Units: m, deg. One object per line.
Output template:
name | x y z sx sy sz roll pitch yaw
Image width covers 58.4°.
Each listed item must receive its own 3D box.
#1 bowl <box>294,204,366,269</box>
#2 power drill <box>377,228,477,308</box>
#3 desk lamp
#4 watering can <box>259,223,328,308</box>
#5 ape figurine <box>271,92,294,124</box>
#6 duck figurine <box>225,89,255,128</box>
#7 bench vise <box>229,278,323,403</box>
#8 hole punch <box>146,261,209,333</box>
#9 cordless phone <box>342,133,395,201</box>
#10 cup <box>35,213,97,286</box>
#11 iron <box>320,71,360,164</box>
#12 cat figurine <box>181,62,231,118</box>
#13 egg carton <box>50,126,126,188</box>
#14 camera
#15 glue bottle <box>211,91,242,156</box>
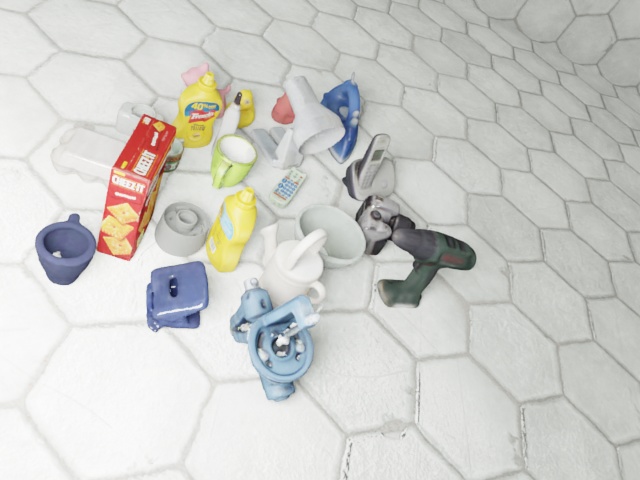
bowl | 0.011 0.004 1.249 0.168 0.074 0.167 17 44 -17
power drill | 0.210 0.058 1.217 0.230 0.208 0.075 4 49 -28
desk lamp | -0.054 -0.265 1.360 0.118 0.213 0.203 -15 59 -39
watering can | -0.051 0.043 1.086 0.173 0.194 0.101 31 42 -1
ape figurine | -0.087 -0.357 1.518 0.076 0.092 0.077 -14 59 -39
duck figurine | -0.194 -0.342 1.445 0.077 0.086 0.105 31 42 -1
bench vise | -0.081 0.141 0.957 0.207 0.219 0.122 47 44 16
hole punch | -0.250 0.095 0.996 0.101 0.091 0.108 6 48 -26
cordless phone | 0.149 -0.188 1.430 0.148 0.185 0.094 -15 59 -39
cup | -0.425 0.021 0.959 0.092 0.095 0.117 12 46 -21
iron | 0.074 -0.339 1.560 0.119 0.141 0.258 13 45 -20
cat figurine | -0.280 -0.374 1.400 0.128 0.117 0.067 14 45 -19
egg carton | -0.446 -0.161 1.136 0.150 0.069 0.107 18 44 -16
camera | 0.158 -0.036 1.355 0.137 0.100 0.143 22 43 -11
glue bottle | -0.206 -0.267 1.302 0.037 0.173 0.078 16 44 -17
